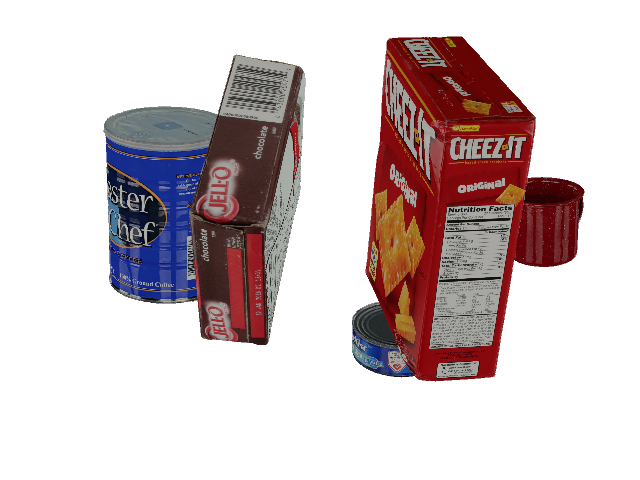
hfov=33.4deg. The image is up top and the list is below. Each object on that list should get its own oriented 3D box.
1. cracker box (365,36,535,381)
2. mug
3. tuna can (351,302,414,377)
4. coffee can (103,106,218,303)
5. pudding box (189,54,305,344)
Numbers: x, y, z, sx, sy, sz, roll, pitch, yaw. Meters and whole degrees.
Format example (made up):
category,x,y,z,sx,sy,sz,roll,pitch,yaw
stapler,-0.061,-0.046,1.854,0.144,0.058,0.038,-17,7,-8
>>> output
category,x,y,z,sx,sy,sz,roll,pitch,yaw
cracker box,0.088,-0.026,0.808,0.072,0.214,0.164,-3,30,-11
mug,0.268,-0.024,1.253,0.117,0.081,0.093,-23,29,-37
tuna can,0.071,0.090,0.982,0.086,0.034,0.086,1,25,-1
coffee can,-0.129,-0.032,0.901,0.103,0.140,0.103,2,23,-1
pudding box,-0.034,-0.020,0.520,0.039,0.113,0.090,9,-41,4
